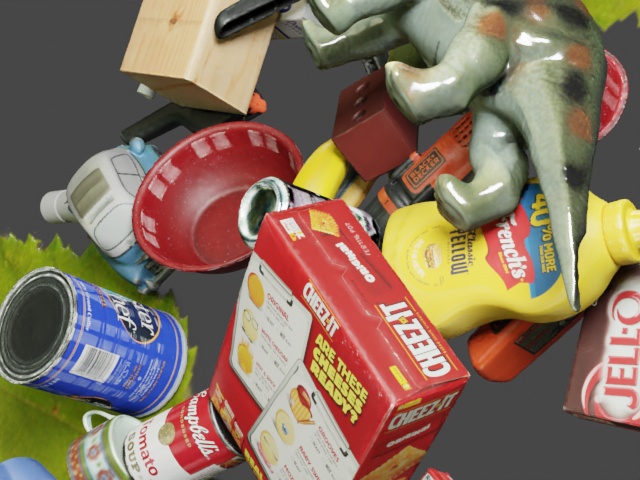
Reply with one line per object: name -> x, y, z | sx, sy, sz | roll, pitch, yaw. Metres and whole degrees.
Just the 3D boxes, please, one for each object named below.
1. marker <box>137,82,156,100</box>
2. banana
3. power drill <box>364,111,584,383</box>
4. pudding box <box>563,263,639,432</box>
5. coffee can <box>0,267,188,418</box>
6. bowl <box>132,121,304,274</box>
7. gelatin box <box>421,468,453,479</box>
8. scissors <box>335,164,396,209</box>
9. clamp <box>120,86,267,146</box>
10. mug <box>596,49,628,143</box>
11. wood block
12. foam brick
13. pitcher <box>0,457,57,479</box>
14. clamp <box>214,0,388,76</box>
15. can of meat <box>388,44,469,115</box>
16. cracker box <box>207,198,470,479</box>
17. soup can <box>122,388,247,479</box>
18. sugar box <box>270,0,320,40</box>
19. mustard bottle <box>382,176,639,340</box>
marker -> -0.157, -0.205, 1.118 | 0.020, 0.020, 0.121 | 23, 86, 41
banana -> -0.013, 0.001, 0.867 | 0.037, 0.069, 0.198 | 10, 83, 23
power drill -> 0.104, 0.014, 0.803 | 0.185, 0.057, 0.188 | -46, 52, 17
pudding box -> 0.219, 0.071, 0.704 | 0.090, 0.039, 0.113 | 7, 76, 39
coffee can -> -0.201, 0.093, 0.943 | 0.103, 0.140, 0.103 | -15, 62, 32
bowl -> -0.082, -0.027, 0.944 | 0.162, 0.055, 0.162 | -10, 53, 14
gelatin box -> 0.079, 0.219, 0.752 | 0.089, 0.030, 0.073 | -51, 48, 8
scissors -> -0.014, 0.000, 0.925 | 0.202, 0.016, 0.096 | -44, 50, 13
clamp -> -0.126, -0.153, 1.054 | 0.172, 0.039, 0.120 | 2, 90, 31
mug -> 0.170, -0.132, 0.800 | 0.093, 0.081, 0.117 | -17, 61, 31
wood block -> -0.094, -0.231, 0.979 | 0.091, 0.090, 0.206 | 13, 82, 37
foam brick -> 0.047, -0.096, 0.879 | 0.053, 0.051, 0.078 | -27, 30, 25
pitcher -> -0.184, 0.293, 0.839 | 0.243, 0.149, 0.145 | 29, 97, 24
clamp -> 0.000, -0.235, 0.954 | 0.036, 0.164, 0.210 | 123, 159, -63
can of meat -> 0.104, -0.162, 0.861 | 0.058, 0.083, 0.102 | -5, 68, 35
cracker box -> 0.003, 0.103, 0.750 | 0.164, 0.072, 0.214 | 55, 143, 30
soup can -> -0.105, 0.167, 0.888 | 0.102, 0.068, 0.068 | -29, 56, 25
sugar box -> -0.065, -0.244, 1.049 | 0.177, 0.048, 0.093 | 2, 73, 39
mustard bottle -> 0.134, 0.009, 0.705 | 0.192, 0.058, 0.096 | -13, 63, 33
